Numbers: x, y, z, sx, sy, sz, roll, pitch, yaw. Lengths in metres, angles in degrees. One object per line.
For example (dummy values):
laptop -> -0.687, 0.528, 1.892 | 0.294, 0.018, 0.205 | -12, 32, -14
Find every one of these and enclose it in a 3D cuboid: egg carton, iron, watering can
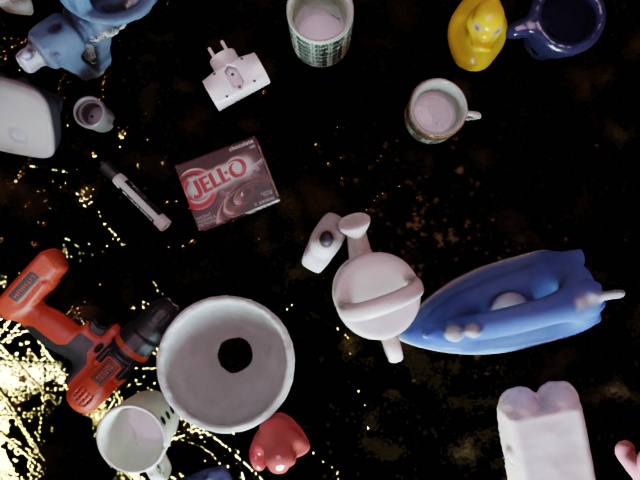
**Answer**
egg carton -> 0.283, 0.257, 0.725 | 0.107, 0.069, 0.150 | -11, 89, -1
iron -> 0.223, 0.091, 0.693 | 0.258, 0.141, 0.119 | -17, 88, -1
watering can -> 0.061, 0.057, 0.666 | 0.101, 0.194, 0.173 | -40, 89, -1

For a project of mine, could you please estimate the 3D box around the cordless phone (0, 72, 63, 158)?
cordless phone -> -0.402, -0.163, 0.672 | 0.147, 0.185, 0.094 | 10, 88, 0

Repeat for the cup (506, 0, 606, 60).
cup -> 0.284, -0.264, 0.726 | 0.117, 0.095, 0.092 | -14, 88, -1

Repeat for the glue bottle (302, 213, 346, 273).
glue bottle -> 0.006, 0.002, 0.677 | 0.037, 0.173, 0.078 | 29, 89, 1

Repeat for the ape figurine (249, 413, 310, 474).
ape figurine -> -0.051, 0.260, 0.711 | 0.078, 0.092, 0.076 | 1, 88, 0

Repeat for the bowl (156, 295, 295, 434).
bowl -> -0.114, 0.151, 0.722 | 0.167, 0.074, 0.167 | 0, 88, 0

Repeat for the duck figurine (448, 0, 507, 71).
duck figurine -> 0.208, -0.278, 0.730 | 0.077, 0.086, 0.105 | 10, 88, 0

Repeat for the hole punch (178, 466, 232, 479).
hole punch -> -0.154, 0.352, 0.708 | 0.101, 0.091, 0.109 | -16, 89, -1

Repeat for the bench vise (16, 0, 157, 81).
bench vise -> -0.269, -0.277, 0.659 | 0.121, 0.219, 0.207 | 27, 88, 1

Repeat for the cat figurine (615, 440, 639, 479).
cat figurine -> 0.418, 0.295, 0.701 | 0.067, 0.117, 0.128 | -1, 88, 0
